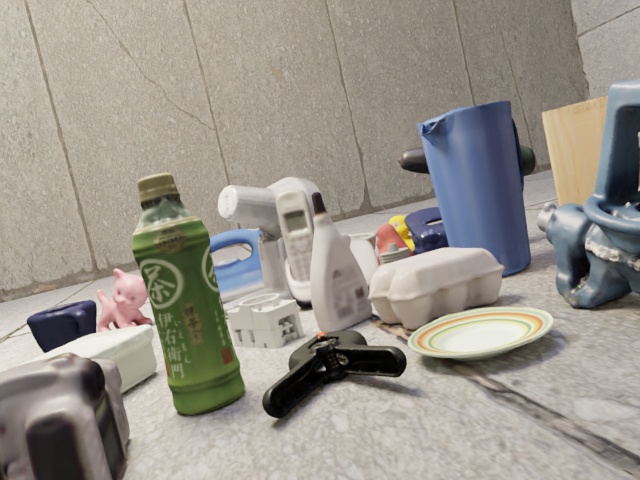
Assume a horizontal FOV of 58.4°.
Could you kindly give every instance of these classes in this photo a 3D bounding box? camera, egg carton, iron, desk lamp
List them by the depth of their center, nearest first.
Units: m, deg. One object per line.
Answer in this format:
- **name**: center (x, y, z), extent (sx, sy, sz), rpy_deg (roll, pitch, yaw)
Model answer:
- **camera**: center (-0.222, 0.142, 0.422), extent (0.137, 0.101, 0.143), rpy_deg (-14, 5, -11)
- **egg carton**: center (0.136, 0.053, 0.681), extent (0.150, 0.069, 0.107), rpy_deg (-15, 5, -22)
- **desk lamp**: center (-0.084, 0.003, 0.978), extent (0.117, 0.213, 0.204), rpy_deg (-8, 7, 45)
- **iron**: center (-0.191, 0.050, 1.137), extent (0.258, 0.141, 0.118), rpy_deg (-14, 5, -9)

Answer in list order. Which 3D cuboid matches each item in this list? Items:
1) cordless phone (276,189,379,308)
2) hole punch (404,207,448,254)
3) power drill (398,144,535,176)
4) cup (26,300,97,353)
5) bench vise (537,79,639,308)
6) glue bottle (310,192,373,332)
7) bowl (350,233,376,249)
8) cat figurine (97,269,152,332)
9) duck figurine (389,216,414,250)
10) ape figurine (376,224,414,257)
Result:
- **cordless phone**: center (0.008, 0.003, 0.901), extent (0.147, 0.185, 0.094), rpy_deg (-13, 5, -6)
- **hole punch**: center (0.230, -0.018, 1.113), extent (0.109, 0.091, 0.101), rpy_deg (-14, 5, -11)
- **power drill**: center (0.265, -0.076, 0.994), extent (0.229, 0.208, 0.075), rpy_deg (-13, 5, -3)
- **cup**: center (-0.345, 0.139, 0.802), extent (0.117, 0.095, 0.092), rpy_deg (-8, 7, 46)
- **bench vise**: center (0.270, -0.041, 0.527), extent (0.122, 0.220, 0.206), rpy_deg (-17, 6, -38)
- **glue bottle**: center (0.015, 0.024, 0.717), extent (0.078, 0.173, 0.037), rpy_deg (-17, 7, -38)
- **bowl**: center (0.032, 0.039, 1.081), extent (0.167, 0.075, 0.167), rpy_deg (-13, 5, 1)
- **cat figurine**: center (-0.359, 0.109, 1.049), extent (0.127, 0.118, 0.067), rpy_deg (-10, 6, 27)
- **duck figurine**: center (0.175, -0.010, 1.191), extent (0.105, 0.086, 0.077), rpy_deg (-15, 6, -23)
- **ape figurine**: center (0.123, 0.016, 0.996), extent (0.076, 0.092, 0.078), rpy_deg (-8, 7, 43)
